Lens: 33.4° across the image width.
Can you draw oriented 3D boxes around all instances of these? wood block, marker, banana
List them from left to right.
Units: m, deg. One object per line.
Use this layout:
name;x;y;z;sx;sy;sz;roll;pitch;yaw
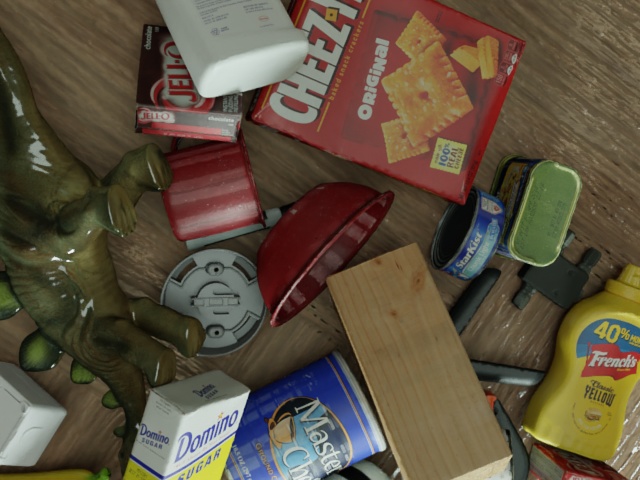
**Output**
banana;-0.284;0.222;0.961;0.197;0.037;0.070;-3;136;-5
marker;-0.067;-0.015;1.000;0.121;0.020;0.020;-15;98;-7
wood block;0.085;0.121;0.955;0.090;0.091;0.206;-22;69;-3

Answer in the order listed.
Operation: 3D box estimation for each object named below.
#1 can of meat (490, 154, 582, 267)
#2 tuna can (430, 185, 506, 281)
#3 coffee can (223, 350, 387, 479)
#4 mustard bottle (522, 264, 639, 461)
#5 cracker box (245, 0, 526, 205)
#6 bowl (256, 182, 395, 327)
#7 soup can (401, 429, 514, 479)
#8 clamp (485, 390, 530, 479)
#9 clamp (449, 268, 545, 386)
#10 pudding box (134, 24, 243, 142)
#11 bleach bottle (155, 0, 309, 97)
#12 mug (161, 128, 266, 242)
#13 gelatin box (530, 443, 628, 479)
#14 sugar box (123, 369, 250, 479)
can of meat;0.197;-0.028;1.008;0.057;0.084;0.102;17;93;-11
tuna can;0.139;-0.006;1.000;0.033;0.086;0.086;23;92;-13
coffee can;-0.024;0.177;0.986;0.140;0.103;0.103;-26;99;-5
mustard bottle;0.275;0.115;1.049;0.096;0.058;0.191;20;92;-15
cracker box;0.061;-0.146;0.980;0.213;0.072;0.164;21;92;-10
bowl;-0.006;0.001;0.953;0.055;0.162;0.162;42;88;9
soup can;0.128;0.211;1.003;0.102;0.068;0.068;-1;96;6
clamp;0.147;0.255;1.055;0.164;0.036;0.210;-2;93;-2
clamp;0.123;0.100;1.034;0.171;0.039;0.120;-14;81;-6
pudding box;-0.115;-0.138;0.937;0.090;0.113;0.039;5;136;-11
bleach bottle;-0.105;-0.248;0.917;0.102;0.068;0.251;-18;74;-25
mug;-0.101;-0.057;0.962;0.081;0.093;0.117;-14;69;-2
gelatin box;0.253;0.230;1.042;0.073;0.089;0.030;14;94;-10
sugar box;-0.123;0.201;0.897;0.048;0.093;0.176;30;110;26
